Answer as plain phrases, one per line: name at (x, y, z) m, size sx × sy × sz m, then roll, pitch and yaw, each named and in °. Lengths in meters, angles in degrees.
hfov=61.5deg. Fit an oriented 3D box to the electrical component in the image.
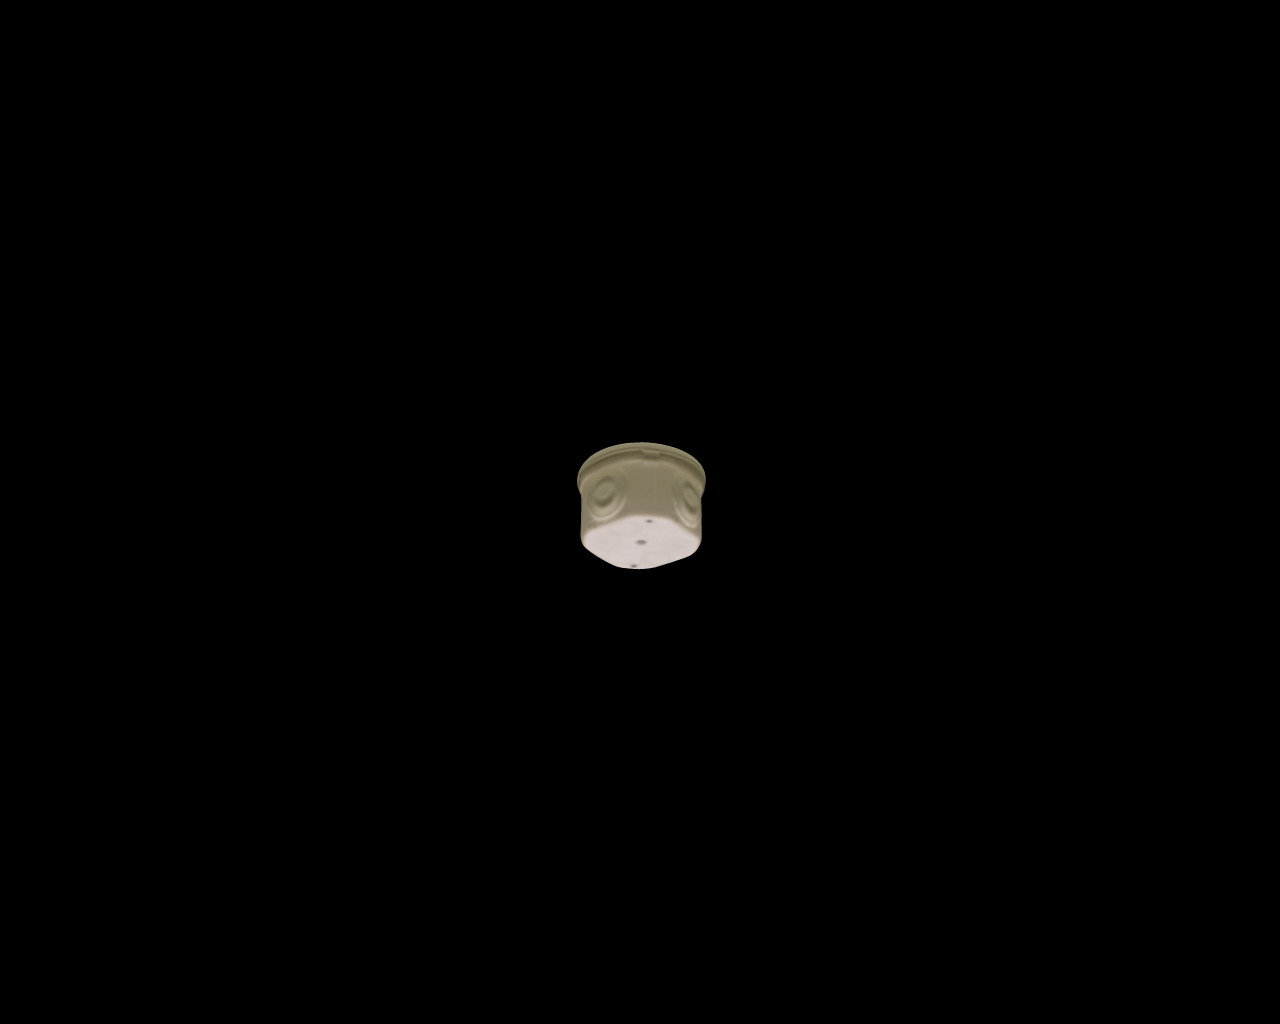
electrical component at (0.001, -0.003, 0.650) m, size 0.080 × 0.051 × 0.080 m, roll 0°, pitch -29°, yaw 0°
